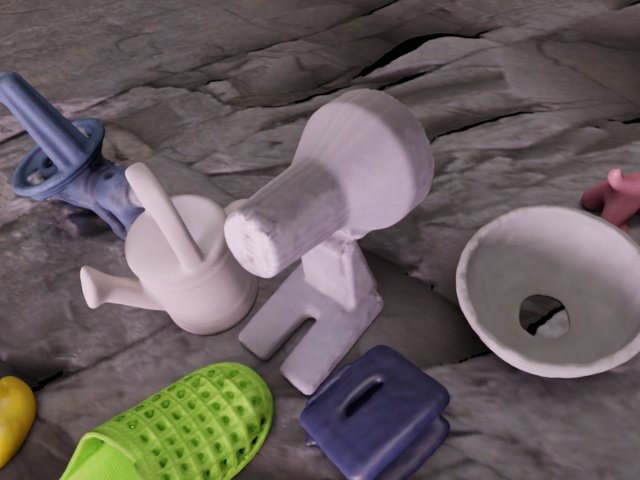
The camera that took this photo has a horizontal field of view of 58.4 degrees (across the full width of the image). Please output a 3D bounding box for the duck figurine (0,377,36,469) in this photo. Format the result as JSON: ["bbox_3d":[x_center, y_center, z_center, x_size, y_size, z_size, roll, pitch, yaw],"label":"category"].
[{"bbox_3d":[-0.328,0.169,0.535,0.077,0.086,0.105,25,64,25],"label":"duck figurine"}]

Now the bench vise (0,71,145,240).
[{"bbox_3d":[-0.264,-0.102,0.626,0.207,0.220,0.121,5,57,14],"label":"bench vise"}]

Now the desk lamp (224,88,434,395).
[{"bbox_3d":[0.005,0.002,0.507,0.117,0.214,0.203,30,66,27],"label":"desk lamp"}]

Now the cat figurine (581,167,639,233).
[{"bbox_3d":[0.330,-0.069,0.550,0.128,0.118,0.067,-17,55,-1],"label":"cat figurine"}]

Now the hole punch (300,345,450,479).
[{"bbox_3d":[0.042,0.146,0.476,0.109,0.091,0.100,-39,58,-16],"label":"hole punch"}]

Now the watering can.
[{"bbox_3d":[-0.136,0.011,0.540,0.100,0.194,0.173,27,65,26],"label":"watering can"}]

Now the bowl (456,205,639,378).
[{"bbox_3d":[0.206,0.055,0.517,0.167,0.075,0.167,-5,55,8],"label":"bowl"}]
